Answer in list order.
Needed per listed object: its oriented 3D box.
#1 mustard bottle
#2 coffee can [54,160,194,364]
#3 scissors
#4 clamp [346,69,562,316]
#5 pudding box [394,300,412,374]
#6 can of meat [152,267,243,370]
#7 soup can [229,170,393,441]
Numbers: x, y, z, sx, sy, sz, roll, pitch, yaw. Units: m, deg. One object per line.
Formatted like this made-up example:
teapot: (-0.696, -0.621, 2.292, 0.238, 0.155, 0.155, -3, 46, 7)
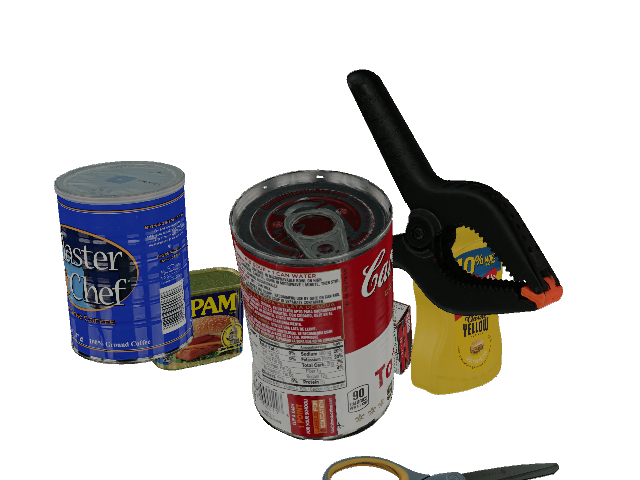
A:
mustard bottle: (0.129, 0.042, 0.998, 0.096, 0.192, 0.058, -11, 17, -34)
coffee can: (-0.158, 0.016, 0.868, 0.103, 0.140, 0.103, -1, 19, 0)
scissors: (0.101, 0.213, 0.861, 0.201, 0.016, 0.096, 5, 44, -4)
clamp: (0.075, -0.019, 0.743, 0.210, 0.165, 0.036, 25, 26, 33)
pudding box: (0.051, 0.101, 1.249, 0.114, 0.090, 0.039, 16, 47, 23)
can of meat: (-0.127, 0.079, 1.089, 0.101, 0.084, 0.058, -8, 20, -31)
soup can: (-0.002, 0.030, 0.469, 0.068, 0.102, 0.068, -3, 35, 2)
